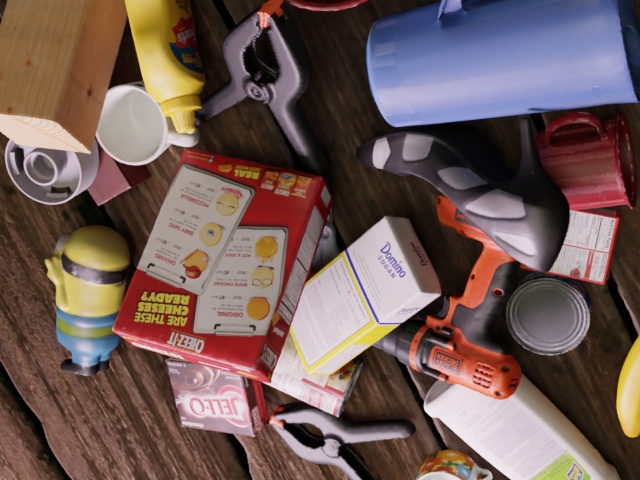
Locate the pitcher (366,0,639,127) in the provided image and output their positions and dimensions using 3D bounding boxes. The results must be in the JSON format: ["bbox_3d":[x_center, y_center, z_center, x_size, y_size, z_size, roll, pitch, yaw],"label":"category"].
[{"bbox_3d":[0.167,-0.182,0.986,0.243,0.144,0.149,-7,95,23],"label":"pitcher"}]

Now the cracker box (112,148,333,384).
[{"bbox_3d":[-0.096,0.024,1.108,0.164,0.072,0.213,13,73,20],"label":"cracker box"}]

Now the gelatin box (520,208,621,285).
[{"bbox_3d":[0.253,-0.001,1.079,0.089,0.030,0.073,11,110,14],"label":"gelatin box"}]

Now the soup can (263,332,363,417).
[{"bbox_3d":[-0.011,0.147,1.195,0.102,0.068,0.068,23,114,9],"label":"soup can"}]

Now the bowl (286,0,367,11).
[{"bbox_3d":[0.007,-0.293,1.022,0.162,0.055,0.162,0,89,4],"label":"bowl"}]

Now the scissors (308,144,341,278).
[{"bbox_3d":[-0.008,0.001,1.171,0.096,0.016,0.202,-16,103,22],"label":"scissors"}]

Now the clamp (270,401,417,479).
[{"bbox_3d":[0.023,0.242,1.235,0.172,0.039,0.120,13,108,20],"label":"clamp"}]

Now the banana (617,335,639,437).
[{"bbox_3d":[0.352,0.118,1.085,0.069,0.037,0.198,36,115,5],"label":"banana"}]

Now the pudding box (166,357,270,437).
[{"bbox_3d":[-0.119,0.177,1.243,0.114,0.039,0.090,1,110,36],"label":"pudding box"}]

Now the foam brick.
[{"bbox_3d":[-0.238,-0.087,1.194,0.053,0.051,0.078,-26,99,25],"label":"foam brick"}]

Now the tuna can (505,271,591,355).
[{"bbox_3d":[0.237,0.074,1.108,0.086,0.033,0.086,6,111,16],"label":"tuna can"}]

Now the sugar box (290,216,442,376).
[{"bbox_3d":[0.040,0.060,1.112,0.176,0.048,0.093,-38,63,32],"label":"sugar box"}]

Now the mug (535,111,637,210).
[{"bbox_3d":[0.249,-0.078,1.014,0.082,0.093,0.117,-7,143,25],"label":"mug"}]

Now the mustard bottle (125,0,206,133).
[{"bbox_3d":[-0.155,-0.203,1.079,0.058,0.096,0.191,-12,91,14],"label":"mustard bottle"}]

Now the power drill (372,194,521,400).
[{"bbox_3d":[0.137,0.051,1.092,0.185,0.057,0.188,19,102,35],"label":"power drill"}]

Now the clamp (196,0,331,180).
[{"bbox_3d":[-0.064,-0.158,1.073,0.165,0.036,0.210,21,143,18],"label":"clamp"}]

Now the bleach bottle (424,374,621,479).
[{"bbox_3d":[0.234,0.231,1.151,0.251,0.068,0.103,45,116,-4],"label":"bleach bottle"}]

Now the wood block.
[{"bbox_3d":[-0.262,-0.204,1.083,0.090,0.090,0.206,8,76,15],"label":"wood block"}]
